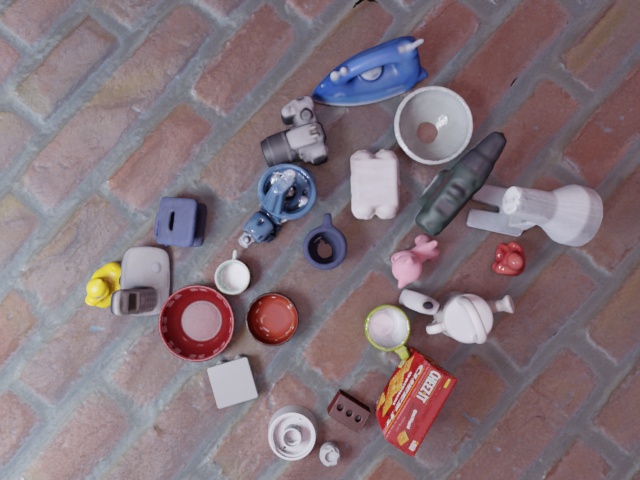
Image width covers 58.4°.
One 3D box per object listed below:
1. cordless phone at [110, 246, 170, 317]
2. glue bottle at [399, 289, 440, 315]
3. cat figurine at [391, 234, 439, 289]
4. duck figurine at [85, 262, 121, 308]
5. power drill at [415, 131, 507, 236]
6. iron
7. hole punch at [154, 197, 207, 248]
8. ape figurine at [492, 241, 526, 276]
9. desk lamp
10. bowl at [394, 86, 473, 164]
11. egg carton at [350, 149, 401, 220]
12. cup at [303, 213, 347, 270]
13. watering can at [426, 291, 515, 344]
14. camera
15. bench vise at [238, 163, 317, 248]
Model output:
[{"bbox_3d":[-0.371,0.085,1.160,0.094,0.185,0.148,-2,87,0],"label":"cordless phone"},{"bbox_3d":[0.209,0.130,1.166,0.078,0.173,0.037,19,88,1],"label":"glue bottle"},{"bbox_3d":[0.197,0.043,1.197,0.128,0.117,0.067,-40,88,-2],"label":"cat figurine"},{"bbox_3d":[-0.457,0.096,1.209,0.077,0.086,0.104,31,88,1],"label":"duck figurine"},{"bbox_3d":[0.272,-0.108,1.159,0.075,0.208,0.230,37,88,2],"label":"power drill"},{"bbox_3d":[0.099,-0.356,1.202,0.258,0.141,0.119,-20,88,-1],"label":"iron"},{"bbox_3d":[-0.300,-0.035,1.212,0.101,0.091,0.109,6,88,0],"label":"hole punch"},{"bbox_3d":[0.405,0.044,1.211,0.078,0.092,0.076,-36,88,-1],"label":"ape figurine"},{"bbox_3d":[0.426,-0.058,1.155,0.203,0.213,0.118,10,87,1],"label":"desk lamp"},{"bbox_3d":[0.238,-0.240,1.231,0.167,0.074,0.167,0,88,0],"label":"bowl"},{"bbox_3d":[0.119,-0.119,1.228,0.107,0.069,0.150,-2,88,0],"label":"egg carton"},{"bbox_3d":[0.011,0.004,1.210,0.091,0.095,0.118,3,87,0],"label":"cup"},{"bbox_3d":[0.302,0.153,1.155,0.173,0.194,0.101,-41,88,-2],"label":"watering can"},{"bbox_3d":[-0.061,-0.220,1.216,0.137,0.101,0.143,-19,88,-1],"label":"camera"},{"bbox_3d":[-0.080,-0.066,1.150,0.121,0.219,0.207,22,88,1],"label":"bench vise"}]
